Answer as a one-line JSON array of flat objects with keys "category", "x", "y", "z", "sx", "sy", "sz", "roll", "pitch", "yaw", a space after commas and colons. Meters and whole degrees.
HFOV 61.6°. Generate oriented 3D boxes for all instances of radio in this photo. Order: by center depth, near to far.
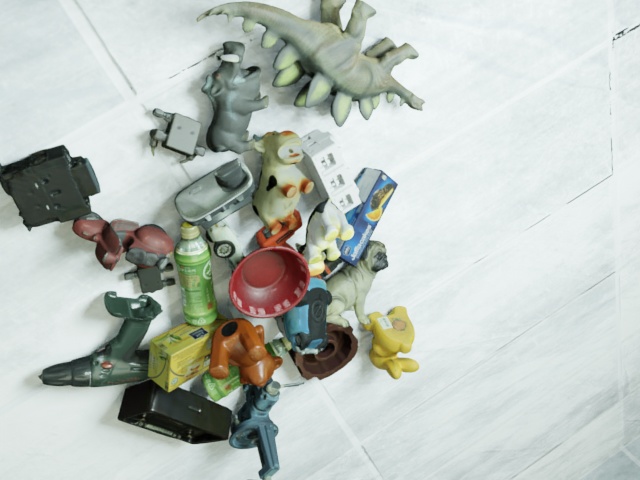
[{"category": "radio", "x": -0.317, "y": 0.382, "z": 1.181, "sx": 0.131, "sy": 0.073, "sz": 0.229, "roll": -22, "pitch": 136, "yaw": 32}]

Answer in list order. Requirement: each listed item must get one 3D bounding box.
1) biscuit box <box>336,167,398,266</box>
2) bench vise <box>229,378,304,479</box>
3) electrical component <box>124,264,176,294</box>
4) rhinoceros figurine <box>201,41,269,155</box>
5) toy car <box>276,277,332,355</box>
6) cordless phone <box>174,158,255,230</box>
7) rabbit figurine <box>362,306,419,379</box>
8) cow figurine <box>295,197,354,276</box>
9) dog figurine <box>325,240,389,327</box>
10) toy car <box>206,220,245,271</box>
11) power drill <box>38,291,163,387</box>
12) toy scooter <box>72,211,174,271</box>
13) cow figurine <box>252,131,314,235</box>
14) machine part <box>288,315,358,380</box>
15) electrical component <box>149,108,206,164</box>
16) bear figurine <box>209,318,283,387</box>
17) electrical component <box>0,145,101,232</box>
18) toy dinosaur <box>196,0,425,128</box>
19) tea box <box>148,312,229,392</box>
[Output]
[{"category": "biscuit box", "x": 0.084, "y": -0.049, "z": 1.126, "sx": 0.062, "sy": 0.059, "sz": 0.202, "roll": 33, "pitch": 83, "yaw": -39}, {"category": "bench vise", "x": -0.134, "y": 0.445, "z": 1.253, "sx": 0.128, "sy": 0.241, "sz": 0.223, "roll": 23, "pitch": 122, "yaw": -38}, {"category": "electrical component", "x": -0.333, "y": 0.075, "z": 1.053, "sx": 0.094, "sy": 0.021, "sz": 0.063, "roll": -11, "pitch": 124, "yaw": -22}, {"category": "rhinoceros figurine", "x": -0.151, "y": -0.242, "z": 0.926, "sx": 0.112, "sy": 0.073, "sz": 0.190, "roll": 5, "pitch": 117, "yaw": -21}, {"category": "toy car", "x": -0.041, "y": 0.159, "z": 1.136, "sx": 0.109, "sy": 0.103, "sz": 0.161, "roll": 9, "pitch": 80, "yaw": -51}, {"category": "cordless phone", "x": -0.184, "y": -0.085, "z": 0.926, "sx": 0.146, "sy": 0.184, "sz": 0.088, "roll": -32, "pitch": 92, "yaw": -7}, {"category": "rabbit figurine", "x": 0.183, "y": 0.274, "z": 1.371, "sx": 0.122, "sy": 0.162, "sz": 0.173, "roll": -15, "pitch": 143, "yaw": -33}, {"category": "cow figurine", "x": -0.004, "y": -0.002, "z": 1.060, "sx": 0.068, "sy": 0.098, "sz": 0.167, "roll": -5, "pitch": 146, "yaw": -32}, {"category": "dog figurine", "x": 0.059, "y": 0.086, "z": 1.216, "sx": 0.172, "sy": 0.121, "sz": 0.190, "roll": 0, "pitch": 109, "yaw": -41}, {"category": "toy car", "x": -0.169, "y": 0.038, "z": 1.079, "sx": 0.056, "sy": 0.074, "sz": 0.201, "roll": -32, "pitch": 128, "yaw": -7}, {"category": "power drill", "x": -0.410, "y": 0.205, "z": 1.057, "sx": 0.232, "sy": 0.086, "sz": 0.207, "roll": 10, "pitch": 110, "yaw": -33}, {"category": "toy scooter", "x": -0.337, "y": 0.013, "z": 0.941, "sx": 0.183, "sy": 0.135, "sz": 0.075, "roll": 19, "pitch": 107, "yaw": -35}, {"category": "cow figurine", "x": -0.078, "y": -0.120, "z": 1.010, "sx": 0.085, "sy": 0.127, "sz": 0.194, "roll": -24, "pitch": 148, "yaw": -41}, {"category": "machine part", "x": 0.008, "y": 0.260, "z": 1.316, "sx": 0.179, "sy": 0.056, "sz": 0.179, "roll": -14, "pitch": 124, "yaw": -21}, {"category": "electrical component", "x": -0.248, "y": -0.176, "z": 0.932, "sx": 0.102, "sy": 0.045, "sz": 0.078, "roll": 11, "pitch": 85, "yaw": -34}, {"category": "bear figurine", "x": -0.147, "y": 0.254, "z": 1.107, "sx": 0.120, "sy": 0.132, "sz": 0.195, "roll": -24, "pitch": 127, "yaw": -2}, {"category": "electrical component", "x": -0.436, "y": -0.088, "z": 0.880, "sx": 0.134, "sy": 0.058, "sz": 0.114, "roll": -22, "pitch": 128, "yaw": -13}, {"category": "toy dinosaur", "x": 0.020, "y": -0.313, "z": 0.922, "sx": 0.471, "sy": 0.105, "sz": 0.198, "roll": 21, "pitch": 99, "yaw": -37}, {"category": "tea box", "x": -0.263, "y": 0.224, "z": 1.105, "sx": 0.169, "sy": 0.068, "sz": 0.098, "roll": -20, "pitch": 130, "yaw": -50}]
